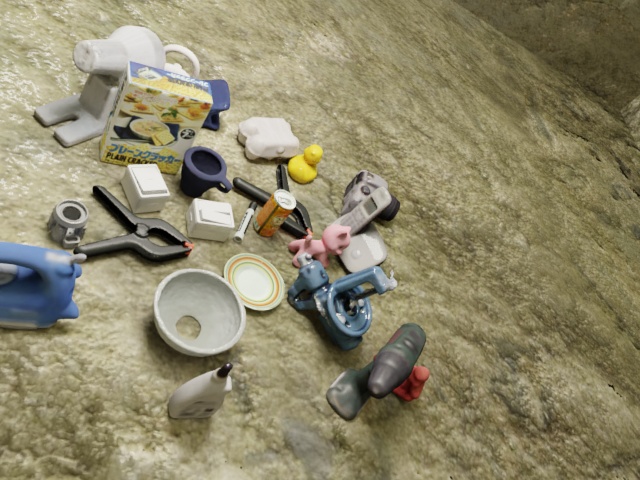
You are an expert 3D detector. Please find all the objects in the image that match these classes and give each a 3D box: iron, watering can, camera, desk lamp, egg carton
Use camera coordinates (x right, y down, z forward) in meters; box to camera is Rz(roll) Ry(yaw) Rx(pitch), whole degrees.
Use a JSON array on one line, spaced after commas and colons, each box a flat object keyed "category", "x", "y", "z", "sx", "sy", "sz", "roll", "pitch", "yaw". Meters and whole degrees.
[{"category": "iron", "x": -0.476, "y": 0.044, "z": 0.832, "sx": 0.259, "sy": 0.141, "sz": 0.118, "roll": 10, "pitch": 50, "yaw": -31}, {"category": "watering can", "x": -0.320, "y": -0.325, "z": 1.219, "sx": 0.101, "sy": 0.193, "sz": 0.172, "roll": 5, "pitch": 53, "yaw": -34}, {"category": "camera", "x": 0.137, "y": -0.099, "z": 1.448, "sx": 0.137, "sy": 0.100, "sz": 0.143, "roll": 29, "pitch": 43, "yaw": -14}, {"category": "desk lamp", "x": -0.420, "y": -0.309, "z": 1.115, "sx": 0.118, "sy": 0.213, "sz": 0.204, "roll": 44, "pitch": 42, "yaw": 2}, {"category": "egg carton", "x": -0.124, "y": -0.244, "z": 1.394, "sx": 0.151, "sy": 0.069, "sz": 0.107, "roll": -9, "pitch": 62, "yaw": -41}]

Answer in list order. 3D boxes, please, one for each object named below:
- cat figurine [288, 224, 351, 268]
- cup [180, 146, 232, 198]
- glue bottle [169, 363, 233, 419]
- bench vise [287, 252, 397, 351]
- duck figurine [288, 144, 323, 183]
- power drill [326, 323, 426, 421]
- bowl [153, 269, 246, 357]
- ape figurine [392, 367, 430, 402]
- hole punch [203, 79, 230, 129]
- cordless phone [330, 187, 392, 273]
[{"category": "cat figurine", "x": 0.012, "y": 0.004, "z": 1.253, "sx": 0.128, "sy": 0.117, "sz": 0.067, "roll": 0, "pitch": 56, "yaw": -37}, {"category": "cup", "x": -0.240, "y": -0.124, "z": 1.186, "sx": 0.118, "sy": 0.094, "sz": 0.092, "roll": 42, "pitch": 42, "yaw": -1}, {"category": "glue bottle", "x": -0.172, "y": 0.230, "z": 0.884, "sx": 0.078, "sy": 0.173, "sz": 0.037, "roll": 10, "pitch": 50, "yaw": -30}, {"category": "bench vise", "x": 0.039, "y": 0.101, "z": 1.116, "sx": 0.207, "sy": 0.219, "sz": 0.121, "roll": 36, "pitch": 42, "yaw": -7}, {"category": "duck figurine", "x": -0.028, "y": -0.196, "z": 1.415, "sx": 0.077, "sy": 0.086, "sz": 0.105, "roll": 39, "pitch": 42, "yaw": -3}, {"category": "power drill", "x": 0.104, "y": 0.248, "z": 1.051, "sx": 0.075, "sy": 0.208, "sz": 0.230, "roll": 46, "pitch": 42, "yaw": 5}, {"category": "bowl", "x": -0.218, "y": 0.137, "z": 1.000, "sx": 0.168, "sy": 0.074, "sz": 0.167, "roll": 21, "pitch": 46, "yaw": -22}, {"category": "ape figurine", "x": 0.186, "y": 0.285, "z": 1.171, "sx": 0.076, "sy": 0.092, "sz": 0.077, "roll": 2, "pitch": 55, "yaw": -36}, {"category": "hole punch", "x": -0.268, "y": -0.326, "z": 1.337, "sx": 0.101, "sy": 0.091, "sz": 0.108, "roll": 10, "pitch": 50, "yaw": -31}, {"category": "cordless phone", "x": 0.112, "y": -0.021, "z": 1.300, "sx": 0.094, "sy": 0.184, "sz": 0.147, "roll": -10, "pitch": 62, "yaw": -42}]
